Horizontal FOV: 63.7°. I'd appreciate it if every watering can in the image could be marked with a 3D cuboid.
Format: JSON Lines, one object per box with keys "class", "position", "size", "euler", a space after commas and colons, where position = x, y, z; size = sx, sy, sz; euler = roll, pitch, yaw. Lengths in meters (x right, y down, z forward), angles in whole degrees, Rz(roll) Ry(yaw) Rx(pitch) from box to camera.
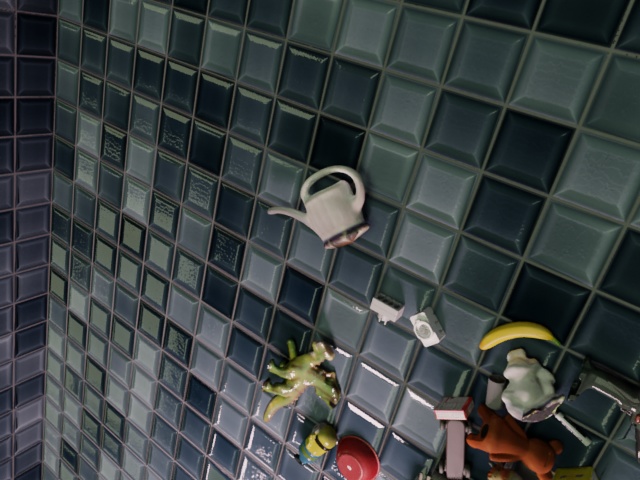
{"class": "watering can", "position": [0.005, -0.075, 1.499], "size": [0.343, 0.225, 0.105], "euler": [-28, -5, 36]}

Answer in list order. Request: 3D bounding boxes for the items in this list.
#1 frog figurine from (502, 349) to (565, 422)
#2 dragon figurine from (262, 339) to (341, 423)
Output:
{"class": "frog figurine", "position": [0.507, 0.359, 1.273], "size": [0.136, 0.163, 0.121], "euler": [-39, -46, 14]}
{"class": "dragon figurine", "position": [-0.051, 0.480, 1.681], "size": [0.244, 0.403, 0.124], "euler": [21, 24, 20]}
